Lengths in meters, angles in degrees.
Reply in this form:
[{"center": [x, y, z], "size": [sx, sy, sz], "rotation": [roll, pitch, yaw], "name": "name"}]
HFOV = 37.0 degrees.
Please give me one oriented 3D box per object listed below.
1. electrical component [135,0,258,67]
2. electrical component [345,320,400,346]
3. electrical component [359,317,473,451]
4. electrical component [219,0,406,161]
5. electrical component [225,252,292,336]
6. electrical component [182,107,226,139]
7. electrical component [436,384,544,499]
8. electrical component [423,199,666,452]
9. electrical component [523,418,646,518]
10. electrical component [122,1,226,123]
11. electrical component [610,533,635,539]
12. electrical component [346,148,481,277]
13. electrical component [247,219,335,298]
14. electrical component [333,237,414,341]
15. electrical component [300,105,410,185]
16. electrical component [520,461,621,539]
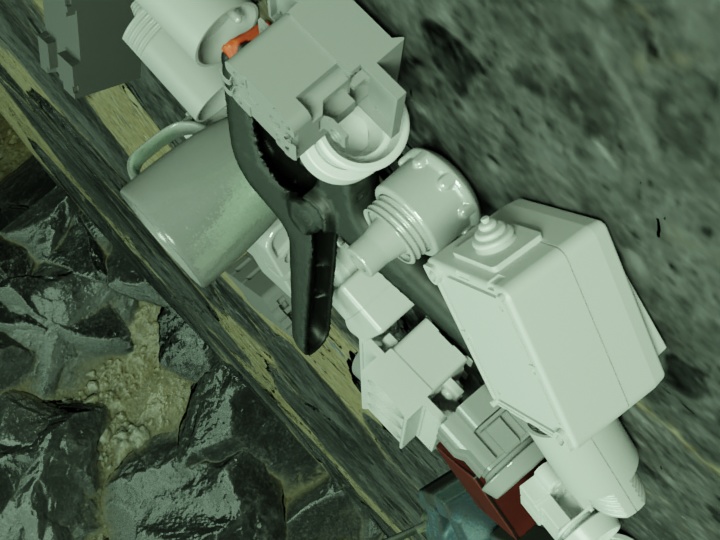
[{"center": [-0.097, -0.150, 0.567], "size": [0.081, 0.043, 0.043], "rotation": [46, 168, 11], "name": "electrical component"}, {"center": [0.004, 0.034, 0.815], "size": [0.035, 0.035, 0.061], "rotation": [54, 169, -25], "name": "electrical component"}, {"center": [0.038, 0.081, 0.769], "size": [0.078, 0.063, 0.121], "rotation": [45, 168, 14], "name": "electrical component"}, {"center": [-0.021, -0.085, 0.455], "size": [0.081, 0.064, 0.042], "rotation": [46, 167, 11], "name": "electrical component"}, {"center": [-0.070, 0.011, 0.953], "size": [0.050, 0.056, 0.089], "rotation": [56, 166, -30], "name": "electrical component"}, {"center": [-0.098, -0.088, 0.768], "size": [0.066, 0.048, 0.055], "rotation": [46, 160, 13], "name": "electrical component"}, {"center": [0.089, 0.110, 0.697], "size": [0.057, 0.058, 0.078], "rotation": [48, 168, 15], "name": "electrical component"}, {"center": [0.076, 0.013, 0.442], "size": [0.062, 0.061, 0.096], "rotation": [26, 147, 61], "name": "electrical component"}, {"center": [0.123, 0.098, 0.569], "size": [0.081, 0.043, 0.043], "rotation": [55, 167, -28], "name": "electrical component"}, {"center": [-0.112, -0.136, 0.667], "size": [0.081, 0.043, 0.043], "rotation": [48, 168, 2], "name": "electrical component"}, {"center": [0.173, 0.212, 0.729], "size": [0.055, 0.055, 0.047], "rotation": [40, 170, 33], "name": "electrical component"}, {"center": [0.022, -0.023, 0.501], "size": [0.048, 0.062, 0.048], "rotation": [46, 168, 13], "name": "electrical component"}, {"center": [-0.053, -0.026, 0.778], "size": [0.059, 0.054, 0.095], "rotation": [40, 166, 34], "name": "electrical component"}, {"center": [0.000, 0.000, 0.688], "size": [0.076, 0.047, 0.066], "rotation": [49, 168, 0], "name": "electrical component"}, {"center": [-0.005, -0.065, 0.508], "size": [0.045, 0.045, 0.055], "rotation": [50, 168, -6], "name": "electrical component"}, {"center": [0.138, 0.159, 0.710], "size": [0.055, 0.048, 0.066], "rotation": [51, 170, 27], "name": "electrical component"}]
